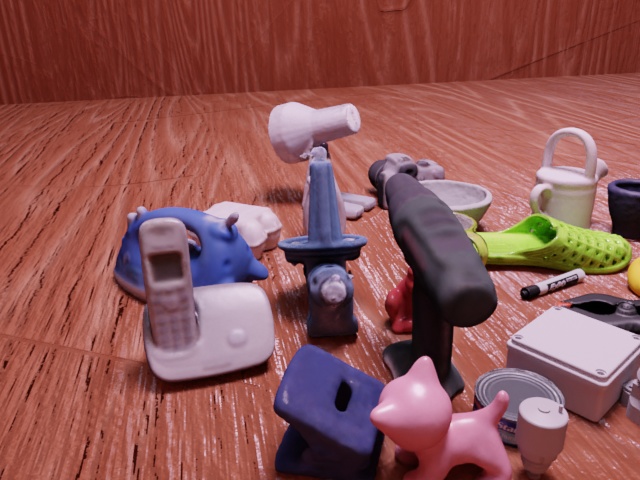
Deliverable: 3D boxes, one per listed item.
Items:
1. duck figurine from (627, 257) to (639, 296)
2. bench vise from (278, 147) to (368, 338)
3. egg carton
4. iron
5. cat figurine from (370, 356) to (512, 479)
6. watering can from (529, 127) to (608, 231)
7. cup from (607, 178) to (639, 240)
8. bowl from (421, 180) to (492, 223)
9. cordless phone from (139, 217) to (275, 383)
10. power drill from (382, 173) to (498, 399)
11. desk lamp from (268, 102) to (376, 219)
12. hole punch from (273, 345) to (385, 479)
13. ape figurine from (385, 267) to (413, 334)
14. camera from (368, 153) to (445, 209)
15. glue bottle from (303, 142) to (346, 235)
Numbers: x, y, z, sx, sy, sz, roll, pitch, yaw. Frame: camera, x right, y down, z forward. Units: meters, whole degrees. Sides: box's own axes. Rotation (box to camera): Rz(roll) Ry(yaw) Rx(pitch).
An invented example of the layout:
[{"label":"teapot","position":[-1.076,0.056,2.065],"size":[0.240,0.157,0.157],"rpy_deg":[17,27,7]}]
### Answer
[{"label":"duck figurine","position":[0.484,0.040,0.794],"size":[0.078,0.086,0.104],"rpy_deg":[-15,27,-29]},{"label":"bench vise","position":[0.018,0.001,0.738],"size":[0.122,0.220,0.206],"rpy_deg":[-11,25,-21]},{"label":"egg carton","position":[-0.146,-0.017,0.981],"size":[0.150,0.069,0.107],"rpy_deg":[10,25,24]},{"label":"iron","position":[-0.208,0.012,0.822],"size":[0.257,0.141,0.119],"rpy_deg":[9,25,23]},{"label":"cat figurine","position":[0.103,0.157,0.496],"size":[0.128,0.118,0.067],"rpy_deg":[-3,23,-3]},{"label":"watering can","position":[0.424,-0.098,0.984],"size":[0.100,0.194,0.173],"rpy_deg":[15,28,33]},{"label":"cup","position":[0.549,-0.055,1.003],"size":[0.091,0.095,0.118],"rpy_deg":[13,27,31]},{"label":"bowl","position":[0.223,-0.052,1.039],"size":[0.167,0.075,0.167],"rpy_deg":[-1,23,1]},{"label":"cordless phone","position":[-0.129,0.061,0.647],"size":[0.148,0.185,0.094],"rpy_deg":[-9,24,-17]},{"label":"power drill","position":[0.113,0.054,0.621],"size":[0.076,0.208,0.229],"rpy_deg":[-6,23,-11]},{"label":"desk lamp","position":[0.005,-0.168,1.145],"size":[0.202,0.214,0.118],"rpy_deg":[11,26,26]},{"label":"hole punch","position":[0.014,0.157,0.533],"size":[0.101,0.091,0.109],"rpy_deg":[4,24,13]},{"label":"ape figurine","position":[0.126,0.068,0.738],"size":[0.077,0.092,0.076],"rpy_deg":[12,26,29]},{"label":"camera","position":[0.171,-0.137,1.209],"size":[0.143,0.101,0.136],"rpy_deg":[-10,24,-19]},{"label":"glue bottle","position":[0.007,-0.085,1.002],"size":[0.078,0.173,0.037],"rpy_deg":[-7,24,-13]}]
